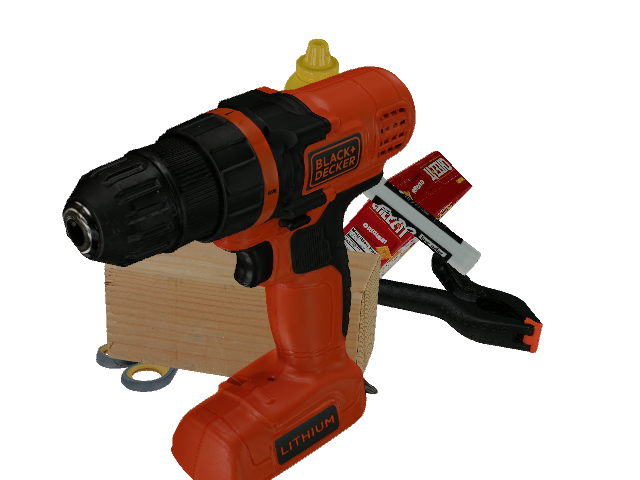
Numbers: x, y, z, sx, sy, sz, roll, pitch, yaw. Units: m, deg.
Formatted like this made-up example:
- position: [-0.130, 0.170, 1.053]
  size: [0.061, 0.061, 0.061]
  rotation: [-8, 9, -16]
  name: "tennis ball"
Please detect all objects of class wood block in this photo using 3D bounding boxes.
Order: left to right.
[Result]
- position: [-0.062, 0.054, 0.870]
  size: [0.206, 0.091, 0.090]
  rotation: [8, 24, 11]
  name: "wood block"

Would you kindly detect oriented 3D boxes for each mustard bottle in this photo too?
- position: [-0.005, -0.109, 1.054]
  size: [0.058, 0.192, 0.096]
  rotation: [20, 41, 22]
  name: "mustard bottle"

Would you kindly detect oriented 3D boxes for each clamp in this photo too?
- position: [0.142, 0.057, 1.029]
  size: [0.172, 0.039, 0.120]
  rotation: [23, 36, 28]
  name: "clamp"

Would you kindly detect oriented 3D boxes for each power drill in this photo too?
- position: [-0.031, 0.024, 0.488]
  size: [0.184, 0.188, 0.057]
  rotation: [-25, 42, -39]
  name: "power drill"

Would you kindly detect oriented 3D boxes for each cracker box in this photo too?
- position: [0.063, 0.001, 1.272]
  size: [0.214, 0.072, 0.164]
  rotation: [-48, -7, 33]
  name: "cracker box"

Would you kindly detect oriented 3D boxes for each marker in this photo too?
- position: [0.054, -0.021, 0.706]
  size: [0.121, 0.020, 0.020]
  rotation: [39, 1, 1]
  name: "marker"

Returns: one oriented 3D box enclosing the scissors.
- position: [-0.140, 0.132, 1.161]
  size: [0.201, 0.016, 0.096]
  rotation: [1, 26, -21]
  name: "scissors"
